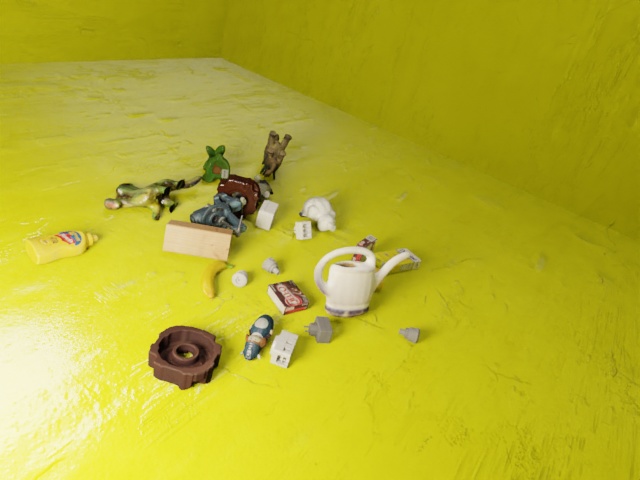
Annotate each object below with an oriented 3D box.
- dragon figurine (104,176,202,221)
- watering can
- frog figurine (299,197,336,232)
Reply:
[{"bbox_3d":[-0.634,-0.185,1.902,0.243,0.120,0.417,14,26,12],"label":"dragon figurine"},{"bbox_3d":[0.135,0.130,1.622,0.348,0.222,0.105,1,13,-28],"label":"watering can"},{"bbox_3d":[0.006,-0.104,2.069,0.136,0.122,0.161,21,10,-34],"label":"frog figurine"}]
